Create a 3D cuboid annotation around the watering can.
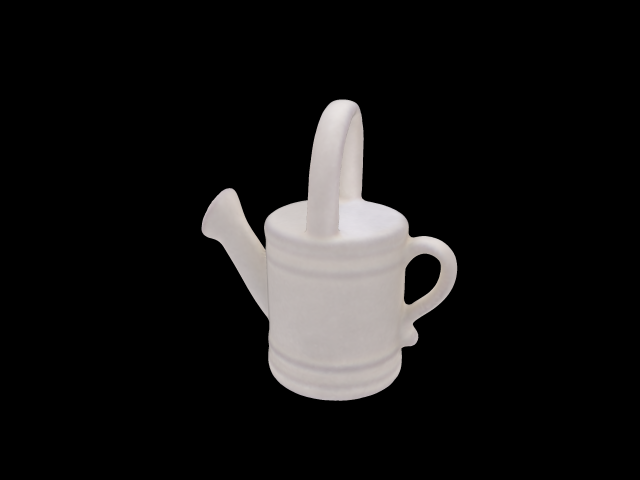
[{"bbox_3d":[0.003,0.002,0.398,0.173,0.194,0.101,-2,20,-5],"label":"watering can"}]
